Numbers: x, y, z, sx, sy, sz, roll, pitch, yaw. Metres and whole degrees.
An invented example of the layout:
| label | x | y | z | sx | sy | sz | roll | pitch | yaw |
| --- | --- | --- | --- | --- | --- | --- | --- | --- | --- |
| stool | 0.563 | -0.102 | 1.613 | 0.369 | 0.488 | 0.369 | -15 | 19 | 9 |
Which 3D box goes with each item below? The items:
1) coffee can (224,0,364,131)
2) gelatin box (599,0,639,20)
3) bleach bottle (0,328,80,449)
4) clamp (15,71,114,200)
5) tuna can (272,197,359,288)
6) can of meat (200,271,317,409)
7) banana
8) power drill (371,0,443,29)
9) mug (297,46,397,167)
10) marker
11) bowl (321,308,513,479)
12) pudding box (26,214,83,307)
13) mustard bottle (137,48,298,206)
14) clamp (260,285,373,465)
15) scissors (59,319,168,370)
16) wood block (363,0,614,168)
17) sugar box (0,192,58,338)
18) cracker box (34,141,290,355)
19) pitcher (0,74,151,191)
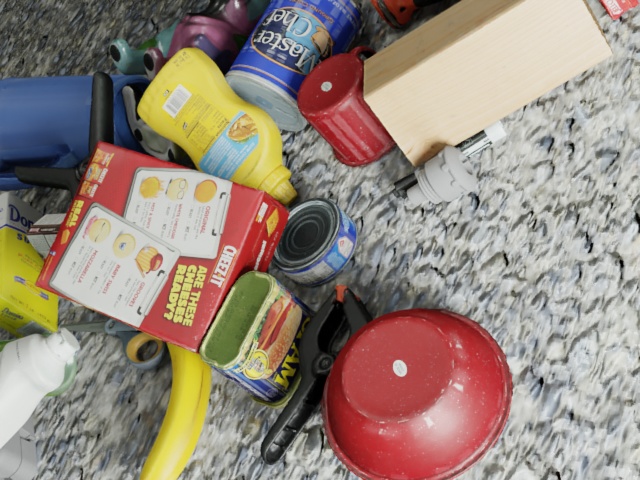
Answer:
| label | x | y | z | sx | sy | sz | roll | pitch | yaw |
| --- | --- | --- | --- | --- | --- | --- | --- | --- | --- |
| coffee can | -0.029 | -0.206 | 1.170 | 0.103 | 0.102 | 0.140 | 13 | 69 | 45 |
| gelatin box | 0.254 | -0.257 | 0.992 | 0.030 | 0.073 | 0.089 | -33 | 44 | 18 |
| bleach bottle | -0.345 | 0.181 | 1.081 | 0.251 | 0.068 | 0.103 | -38 | 43 | 7 |
| clamp | -0.248 | -0.086 | 1.196 | 0.210 | 0.036 | 0.164 | 41 | 99 | 35 |
| tuna can | -0.007 | 0.001 | 1.044 | 0.086 | 0.033 | 0.086 | -22 | 47 | 26 |
| can of meat | -0.052 | 0.090 | 0.977 | 0.058 | 0.083 | 0.102 | 10 | 66 | 44 |
| banana | -0.138 | 0.159 | 1.033 | 0.070 | 0.037 | 0.198 | -24 | 47 | 29 |
| power drill | 0.147 | -0.313 | 1.137 | 0.188 | 0.057 | 0.184 | -15 | 51 | 32 |
| mug | 0.035 | -0.144 | 1.085 | 0.093 | 0.081 | 0.117 | 4 | 63 | 42 |
| marker | 0.120 | -0.075 | 1.007 | 0.121 | 0.020 | 0.020 | -33 | 43 | 17 |
| bowl | 0.069 | 0.114 | 0.852 | 0.162 | 0.055 | 0.162 | -11 | 55 | 16 |
| pudding box | -0.263 | 0.024 | 1.182 | 0.090 | 0.113 | 0.039 | -1 | 38 | 42 |
| mustard bottle | -0.097 | -0.107 | 1.123 | 0.191 | 0.058 | 0.096 | 44 | 110 | 7 |
| clamp | 0.021 | 0.120 | 0.929 | 0.120 | 0.039 | 0.171 | 3 | 64 | 29 |
| scissors | -0.222 | 0.109 | 1.155 | 0.202 | 0.016 | 0.096 | -17 | 44 | 29 |
| wood block | 0.151 | -0.169 | 0.986 | 0.206 | 0.090 | 0.090 | -30 | 27 | 20 |
| sugar box | -0.357 | 0.032 | 1.273 | 0.048 | 0.093 | 0.176 | -28 | 45 | 20 |
| cracker box | -0.156 | 0.010 | 1.052 | 0.214 | 0.072 | 0.164 | 18 | 81 | 29 |
| pitcher | -0.315 | -0.139 | 1.347 | 0.243 | 0.144 | 0.149 | 1 | 95 | 38 |
